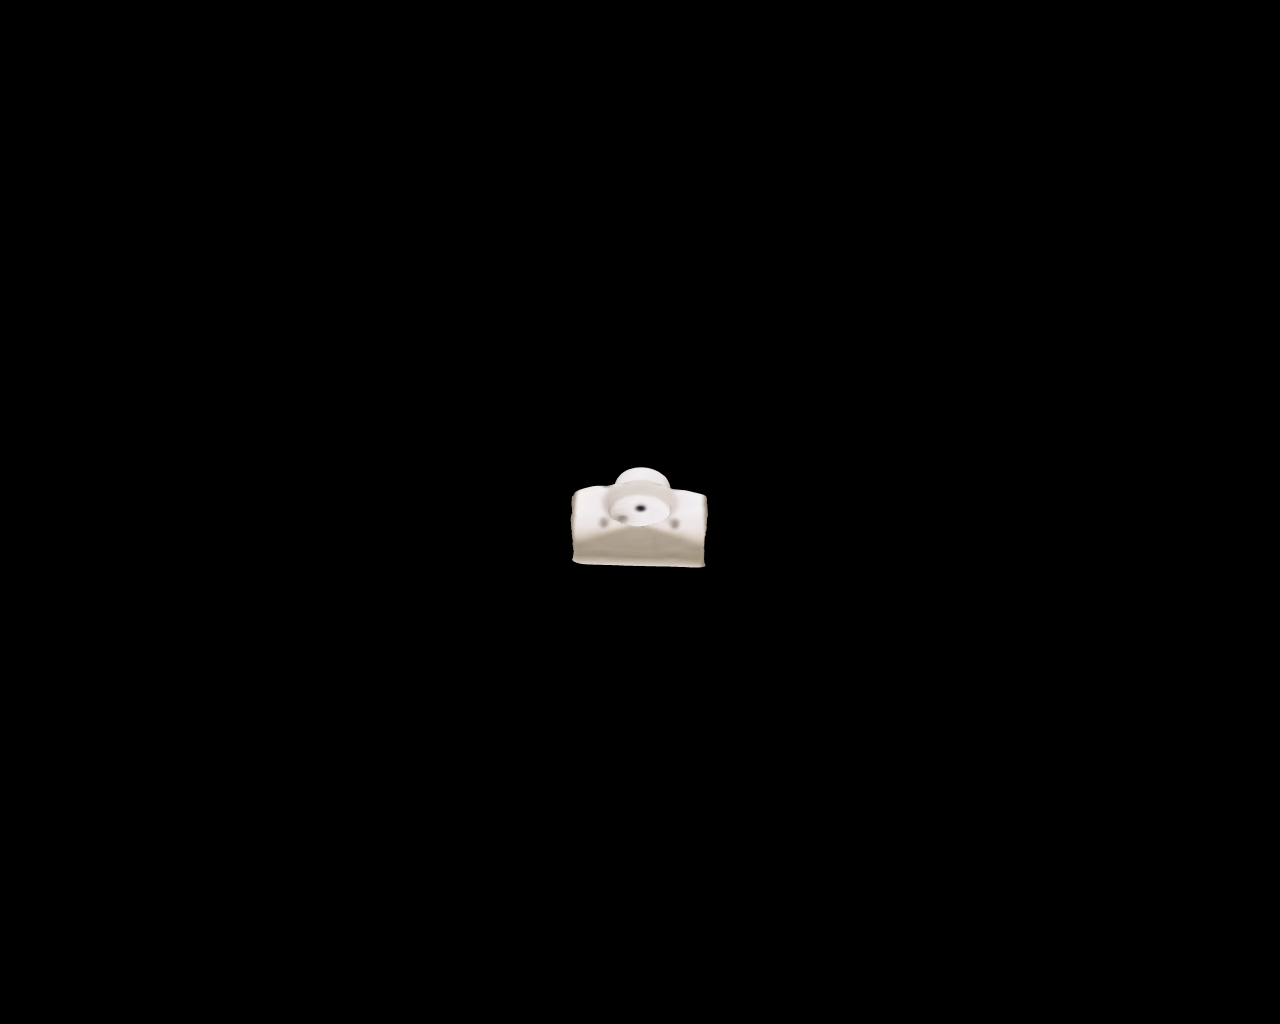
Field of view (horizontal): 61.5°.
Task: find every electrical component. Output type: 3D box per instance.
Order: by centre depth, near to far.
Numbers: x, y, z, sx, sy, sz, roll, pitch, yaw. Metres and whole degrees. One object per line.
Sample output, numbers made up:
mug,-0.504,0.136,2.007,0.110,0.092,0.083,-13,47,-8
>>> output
electrical component,0.001,-0.003,0.650,0.077,0.044,0.079,2,43,2
